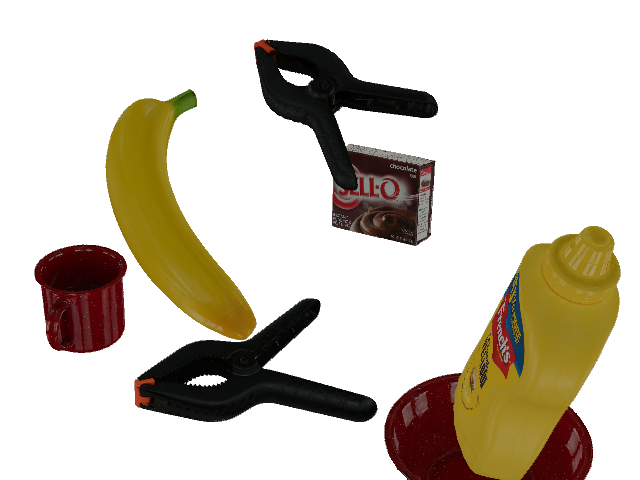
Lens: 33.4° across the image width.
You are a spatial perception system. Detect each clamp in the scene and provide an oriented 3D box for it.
[{"bbox_3d":[0.015,-0.128,0.937,0.120,0.171,0.039,-32,-24,-24],"label":"clamp"},{"bbox_3d":[-0.061,0.126,0.969,0.209,0.036,0.165,-13,37,-23],"label":"clamp"}]

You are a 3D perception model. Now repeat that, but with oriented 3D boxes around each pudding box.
[{"bbox_3d":[0.067,-0.051,1.157,0.114,0.090,0.039,13,23,31],"label":"pudding box"}]

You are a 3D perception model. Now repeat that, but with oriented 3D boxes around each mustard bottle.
[{"bbox_3d":[0.131,0.059,0.634,0.058,0.096,0.192,13,-40,-2],"label":"mustard bottle"}]

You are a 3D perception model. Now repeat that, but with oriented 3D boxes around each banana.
[{"bbox_3d":[-0.092,-0.023,0.649,0.069,0.198,0.037,-10,-34,-11],"label":"banana"}]

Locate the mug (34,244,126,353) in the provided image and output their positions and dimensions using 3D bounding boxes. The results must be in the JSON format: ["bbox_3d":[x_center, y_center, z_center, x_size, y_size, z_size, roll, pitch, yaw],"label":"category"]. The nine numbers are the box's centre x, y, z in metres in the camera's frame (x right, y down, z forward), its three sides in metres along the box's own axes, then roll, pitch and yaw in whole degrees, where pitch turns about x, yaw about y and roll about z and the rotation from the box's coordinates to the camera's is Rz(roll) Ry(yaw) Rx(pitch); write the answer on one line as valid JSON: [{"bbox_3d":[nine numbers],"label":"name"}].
[{"bbox_3d":[-0.249,0.069,1.099,0.093,0.081,0.117,9,32,10],"label":"mug"}]

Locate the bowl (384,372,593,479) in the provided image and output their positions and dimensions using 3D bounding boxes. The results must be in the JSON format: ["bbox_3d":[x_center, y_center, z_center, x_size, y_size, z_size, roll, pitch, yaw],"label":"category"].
[{"bbox_3d":[0.130,0.174,0.846,0.162,0.055,0.162,0,32,0],"label":"bowl"}]
